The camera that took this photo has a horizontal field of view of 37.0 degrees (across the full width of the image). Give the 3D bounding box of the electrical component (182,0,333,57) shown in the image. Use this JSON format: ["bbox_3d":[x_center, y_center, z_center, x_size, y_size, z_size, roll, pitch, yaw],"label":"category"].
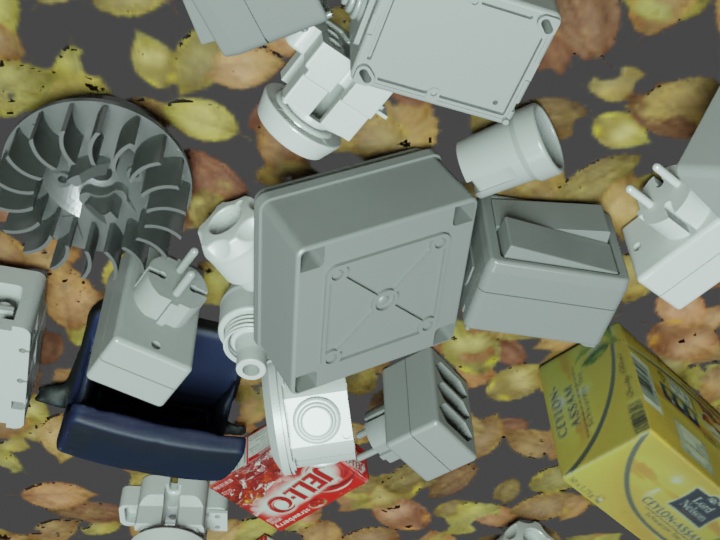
[{"bbox_3d":[-0.053,-0.143,0.479,0.061,0.061,0.096,-18,130,14],"label":"electrical component"}]

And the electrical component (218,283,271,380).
[{"bbox_3d":[-0.063,0.037,0.640,0.043,0.062,0.043,-1,132,-1],"label":"electrical component"}]

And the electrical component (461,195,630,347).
[{"bbox_3d":[0.109,-0.002,0.610,0.096,0.061,0.061,8,131,-9],"label":"electrical component"}]

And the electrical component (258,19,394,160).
[{"bbox_3d":[-0.019,-0.089,0.540,0.066,0.048,0.055,30,117,-26],"label":"electrical component"}]

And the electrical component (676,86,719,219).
[{"bbox_3d":[0.225,-0.061,0.528,0.109,0.056,0.108,37,77,-29],"label":"electrical component"}]

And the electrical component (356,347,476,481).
[{"bbox_3d":[0.029,0.100,0.697,0.077,0.065,0.047,-29,126,22],"label":"electrical component"}]

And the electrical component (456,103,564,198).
[{"bbox_3d":[0.080,-0.062,0.571,0.046,0.040,0.040,-21,129,24],"label":"electrical component"}]

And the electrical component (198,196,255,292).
[{"bbox_3d":[-0.060,-0.008,0.612,0.043,0.043,0.062,-23,130,18],"label":"electrical component"}]

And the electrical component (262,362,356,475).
[{"bbox_3d":[-0.032,0.086,0.674,0.051,0.080,0.080,-8,132,-2],"label":"electrical component"}]

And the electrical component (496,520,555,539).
[{"bbox_3d":[0.119,0.223,0.826,0.043,0.043,0.062,17,131,-16],"label":"electrical component"}]

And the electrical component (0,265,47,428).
[{"bbox_3d":[-0.219,0.043,0.645,0.050,0.055,0.089,10,131,-10],"label":"electrical component"}]

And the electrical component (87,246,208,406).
[{"bbox_3d":[-0.111,0.018,0.607,0.047,0.083,0.075,26,126,-23],"label":"electrical component"}]

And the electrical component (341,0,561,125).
[{"bbox_3d":[0.036,-0.119,0.503,0.096,0.061,0.061,13,130,-13],"label":"electrical component"}]

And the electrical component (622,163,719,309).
[{"bbox_3d":[0.180,-0.033,0.594,0.076,0.047,0.083,31,124,-26],"label":"electrical component"}]

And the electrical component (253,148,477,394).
[{"bbox_3d":[0.000,0.000,0.586,0.109,0.056,0.108,-17,136,-24],"label":"electrical component"}]

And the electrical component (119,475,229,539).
[{"bbox_3d":[-0.136,0.188,0.777,0.078,0.057,0.058,3,132,-4],"label":"electrical component"}]
